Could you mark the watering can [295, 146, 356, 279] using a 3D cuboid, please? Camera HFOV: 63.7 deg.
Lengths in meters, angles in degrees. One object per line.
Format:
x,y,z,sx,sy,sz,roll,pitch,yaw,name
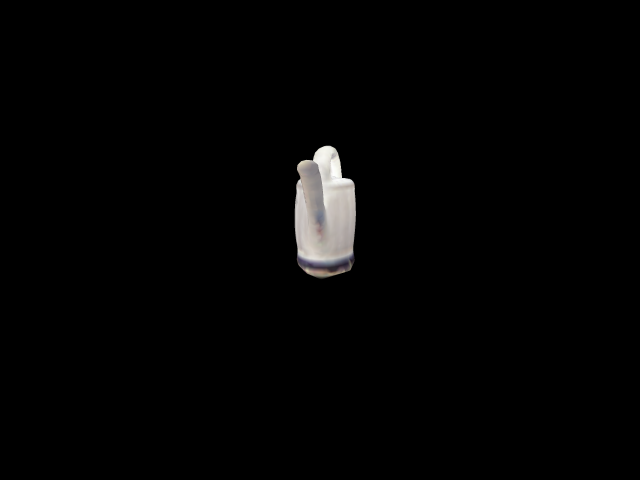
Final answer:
0.003,-0.043,0.850,0.104,0.223,0.350,1,9,9,watering can
